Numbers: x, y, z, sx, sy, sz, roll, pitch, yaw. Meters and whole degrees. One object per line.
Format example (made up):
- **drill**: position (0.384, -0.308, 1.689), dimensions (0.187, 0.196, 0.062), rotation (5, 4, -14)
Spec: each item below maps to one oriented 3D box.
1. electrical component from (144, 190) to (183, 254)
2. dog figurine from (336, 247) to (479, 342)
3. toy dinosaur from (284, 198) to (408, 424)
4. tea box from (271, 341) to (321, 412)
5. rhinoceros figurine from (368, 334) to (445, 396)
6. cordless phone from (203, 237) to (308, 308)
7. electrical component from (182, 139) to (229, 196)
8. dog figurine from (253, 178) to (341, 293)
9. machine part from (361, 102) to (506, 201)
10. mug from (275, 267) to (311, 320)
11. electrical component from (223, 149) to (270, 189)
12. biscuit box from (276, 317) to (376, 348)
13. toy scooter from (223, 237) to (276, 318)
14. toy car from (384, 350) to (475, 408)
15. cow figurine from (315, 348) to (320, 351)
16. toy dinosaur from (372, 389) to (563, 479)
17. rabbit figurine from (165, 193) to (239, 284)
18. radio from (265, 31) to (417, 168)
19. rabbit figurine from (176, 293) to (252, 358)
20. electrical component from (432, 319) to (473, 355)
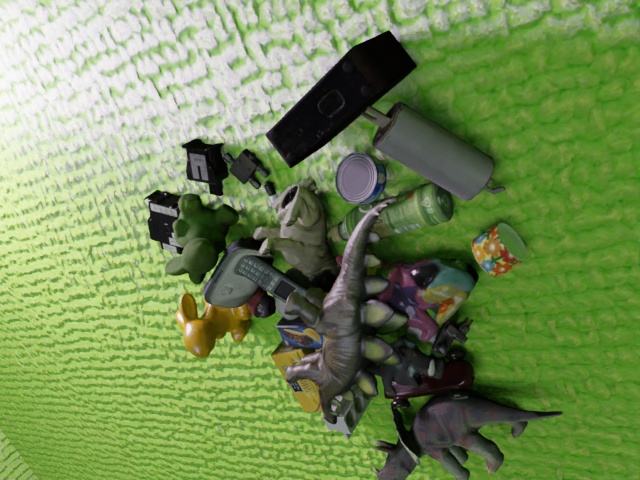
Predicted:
- **electrical component**: position (-0.316, -0.034, 1.171), dimensions (0.115, 0.058, 0.134), rotation (17, 126, 22)
- **dog figurine**: position (0.140, 0.064, 0.942), dimensions (0.219, 0.108, 0.191), rotation (36, 131, 9)
- **toy dinosaur**: position (0.046, 0.141, 0.922), dimensions (0.199, 0.105, 0.470), rotation (13, 117, 23)
- **tea box**: position (-0.023, 0.299, 1.203), dimensions (0.098, 0.068, 0.169), rotation (-19, 109, 36)
- **rhinoceros figurine**: position (0.136, 0.224, 1.008), dimensions (0.190, 0.073, 0.112), rotation (13, 106, 13)
- **cordless phone**: position (-0.116, 0.095, 1.031), dimensions (0.184, 0.089, 0.146), rotation (34, 112, 0)
- **electrical component**: position (-0.224, -0.136, 1.062), dimensions (0.075, 0.048, 0.119), rotation (15, 123, 22)
- **dog figurine**: position (-0.004, -0.003, 1.006), dimensions (0.190, 0.121, 0.172), rotation (30, 112, -25)
- **machine part**: position (0.167, -0.129, 0.795), dimensions (0.243, 0.079, 0.079), rotation (27, 131, -12)
- **mug**: position (-0.041, 0.122, 1.102), dimensions (0.109, 0.081, 0.107), rotation (36, 140, 4)
- **electrical component**: position (-0.142, -0.142, 1.027), dimensions (0.094, 0.021, 0.063), rotation (43, 130, 1)
- **biscuit box**: position (0.012, 0.185, 1.116), dimensions (0.203, 0.063, 0.059), rotation (-4, 118, 31)
- **toy scooter**: position (-0.164, 0.077, 1.137), dimensions (0.135, 0.075, 0.183), rotation (7, 115, 32)
- **toy car**: position (0.209, 0.274, 1.046), dimensions (0.053, 0.089, 0.202), rotation (20, 146, -40)
- **cow figurine**: position (0.070, 0.242, 1.119), dimensions (0.167, 0.068, 0.098), rotation (-23, 99, 37)
- **toy dinosaur**: position (0.260, 0.365, 1.059), dimensions (0.192, 0.131, 0.404), rotation (38, 124, 3)
- **rabbit figurine**: position (-0.243, 0.010, 1.046), dimensions (0.121, 0.170, 0.159), rotation (25, 113, -22)
- **radio**: position (0.026, -0.208, 0.819), dimensions (0.073, 0.131, 0.229), rotation (50, 130, -4)
- **rabbit figurine**: position (-0.243, 0.179, 1.188), dimensions (0.162, 0.173, 0.121), rotation (33, 134, 3)
- **electrical component**: position (0.235, 0.170, 0.957), dimensions (0.045, 0.078, 0.102), rotation (24, 171, 11)
